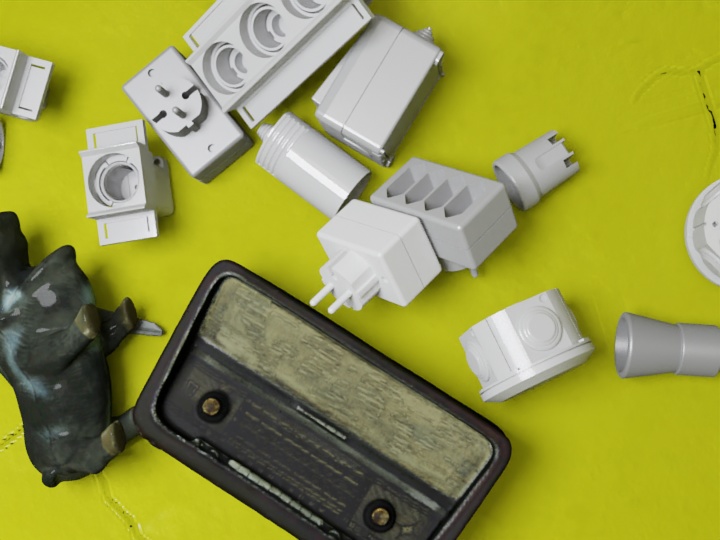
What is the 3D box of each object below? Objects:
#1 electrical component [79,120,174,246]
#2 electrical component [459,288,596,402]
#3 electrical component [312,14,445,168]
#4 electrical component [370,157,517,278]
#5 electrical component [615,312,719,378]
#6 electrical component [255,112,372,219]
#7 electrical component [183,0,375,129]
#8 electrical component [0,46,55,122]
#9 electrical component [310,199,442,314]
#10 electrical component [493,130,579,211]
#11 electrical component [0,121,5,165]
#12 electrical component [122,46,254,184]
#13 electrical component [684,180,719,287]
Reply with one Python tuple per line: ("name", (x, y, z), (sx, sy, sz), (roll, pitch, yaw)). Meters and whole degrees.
("electrical component", (-0.159, -0.059, 0.743), (0.042, 0.064, 0.081), (-8, 86, 9))
("electrical component", (0.108, 0.051, 0.703), (0.080, 0.080, 0.051), (-26, 79, 3))
("electrical component", (0.015, -0.128, 0.732), (0.061, 0.062, 0.096), (31, 90, 7))
("electrical component", (0.061, -0.025, 0.719), (0.083, 0.075, 0.047), (23, 58, 43))
("electrical component", (0.206, 0.052, 0.712), (0.065, 0.044, 0.044), (4, 87, 1))
("electrical component", (-0.037, -0.074, 0.743), (0.081, 0.043, 0.043), (37, 90, 7))
("electrical component", (-0.050, -0.163, 0.716), (0.121, 0.063, 0.078), (-37, 90, 33))
("electrical component", (-0.254, -0.133, 0.758), (0.081, 0.064, 0.042), (16, 89, 7))
("electrical component", (0.000, 0.000, 0.700), (0.077, 0.047, 0.066), (-44, 38, -22))
("electrical component", (0.120, -0.068, 0.730), (0.046, 0.040, 0.040), (-33, 84, -3))
("electrical component", (-0.302, -0.075, 0.769), (0.077, 0.043, 0.079), (4, 87, 6))
("electrical component", (-0.122, -0.109, 0.737), (0.047, 0.076, 0.083), (-39, 84, 3))
("electrical component", (0.258, -0.026, 0.707), (0.080, 0.051, 0.080), (0, 86, 6))
